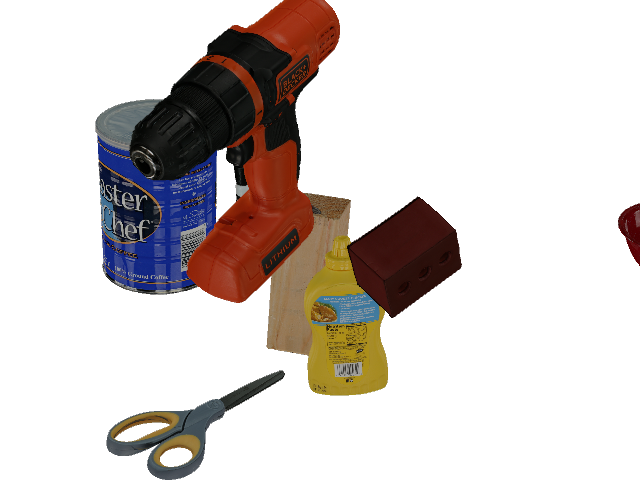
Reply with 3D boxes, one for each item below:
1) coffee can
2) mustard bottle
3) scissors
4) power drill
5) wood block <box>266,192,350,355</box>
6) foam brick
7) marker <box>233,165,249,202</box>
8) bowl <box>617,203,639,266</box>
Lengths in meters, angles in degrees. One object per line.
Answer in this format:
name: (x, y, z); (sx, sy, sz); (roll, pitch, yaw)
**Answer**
coffee can: (-0.140, -0.039, 0.927); (0.103, 0.140, 0.103); (3, 29, -2)
mustard bottle: (0.029, 0.086, 1.257); (0.096, 0.192, 0.058); (-3, 21, 0)
scissors: (-0.096, 0.169, 0.983); (0.201, 0.016, 0.096); (-12, 33, -31)
power drill: (-0.053, -0.047, 0.698); (0.057, 0.188, 0.184); (29, 51, 20)
wood block: (-0.017, 0.046, 1.486); (0.090, 0.206, 0.090); (9, 22, 9)
foam brick: (0.070, 0.014, 0.876); (0.078, 0.053, 0.051); (-35, 50, -15)
marker: (-0.082, -0.036, 1.156); (0.020, 0.121, 0.020); (-1, 35, 0)
bowl: (0.401, 0.011, 1.150); (0.162, 0.055, 0.162); (-1, 26, 0)
